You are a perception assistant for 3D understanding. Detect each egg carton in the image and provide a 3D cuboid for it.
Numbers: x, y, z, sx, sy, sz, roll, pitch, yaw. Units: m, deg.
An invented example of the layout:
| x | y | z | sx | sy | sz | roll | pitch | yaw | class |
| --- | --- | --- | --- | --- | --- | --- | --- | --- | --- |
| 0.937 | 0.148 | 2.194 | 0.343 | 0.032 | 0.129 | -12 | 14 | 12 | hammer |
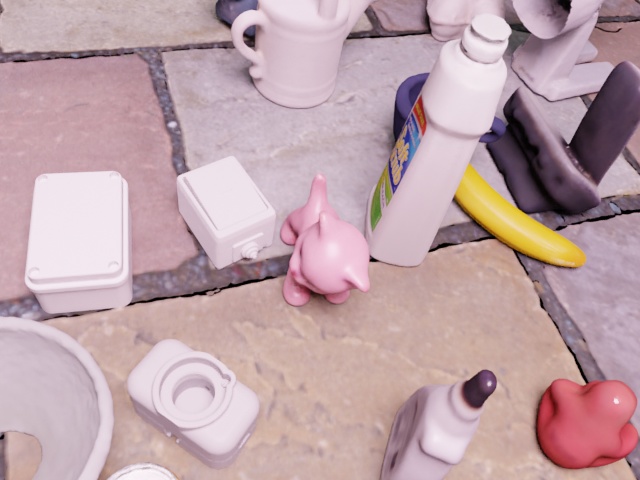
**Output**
| x | y | z | sx | sy | sz | roll | pitch | yaw | class |
| --- | --- | --- | --- | --- | --- | --- | --- | --- | --- |
| 0.202 | -0.335 | 0.793 | 0.107 | 0.069 | 0.150 | 12 | 55 | -2 | egg carton |

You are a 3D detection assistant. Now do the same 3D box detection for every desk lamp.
| x | y | z | sx | sy | sz | roll | pitch | yaw | class |
| --- | --- | --- | --- | --- | --- | --- | --- | --- | --- |
| 0.312 | -0.283 | 0.691 | 0.203 | 0.213 | 0.117 | -15 | 60 | -19 | desk lamp |

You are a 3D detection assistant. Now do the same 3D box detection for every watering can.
| x | y | z | sx | sy | sz | roll | pitch | yaw | class |
| --- | --- | --- | --- | --- | --- | --- | --- | --- | --- |
| -0.013 | -0.251 | 0.620 | 0.100 | 0.194 | 0.173 | 35 | 57 | 14 | watering can |

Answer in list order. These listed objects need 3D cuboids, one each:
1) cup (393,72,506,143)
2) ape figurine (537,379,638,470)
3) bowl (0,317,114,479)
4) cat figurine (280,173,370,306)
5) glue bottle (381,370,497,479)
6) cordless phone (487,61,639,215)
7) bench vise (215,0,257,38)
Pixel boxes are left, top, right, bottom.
| x | y | z | sx | sy | sz | roll | pitch | yaw | class |
| --- | --- | --- | --- | --- | --- | --- | --- | --- | --- |
| 0.128 | -0.112 | 0.613 | 0.117 | 0.095 | 0.092 | 17 | 55 | 1 | cup |
| 0.220 | 0.142 | 0.461 | 0.076 | 0.092 | 0.077 | -25 | 64 | -24 | ape figurine |
| -0.224 | 0.141 | 0.387 | 0.167 | 0.075 | 0.167 | 5 | 56 | -7 | bowl |
| 0.005 | 0.002 | 0.499 | 0.067 | 0.118 | 0.127 | -1 | 56 | -11 | cat figurine |
| 0.083 | 0.128 | 0.394 | 0.037 | 0.173 | 0.078 | 21 | 55 | 4 | glue bottle |
| 0.262 | -0.126 | 0.593 | 0.094 | 0.185 | 0.147 | -11 | 59 | -17 | cordless phone |
| -0.044 | -0.360 | 0.671 | 0.121 | 0.220 | 0.207 | 20 | 55 | 3 | bench vise |
